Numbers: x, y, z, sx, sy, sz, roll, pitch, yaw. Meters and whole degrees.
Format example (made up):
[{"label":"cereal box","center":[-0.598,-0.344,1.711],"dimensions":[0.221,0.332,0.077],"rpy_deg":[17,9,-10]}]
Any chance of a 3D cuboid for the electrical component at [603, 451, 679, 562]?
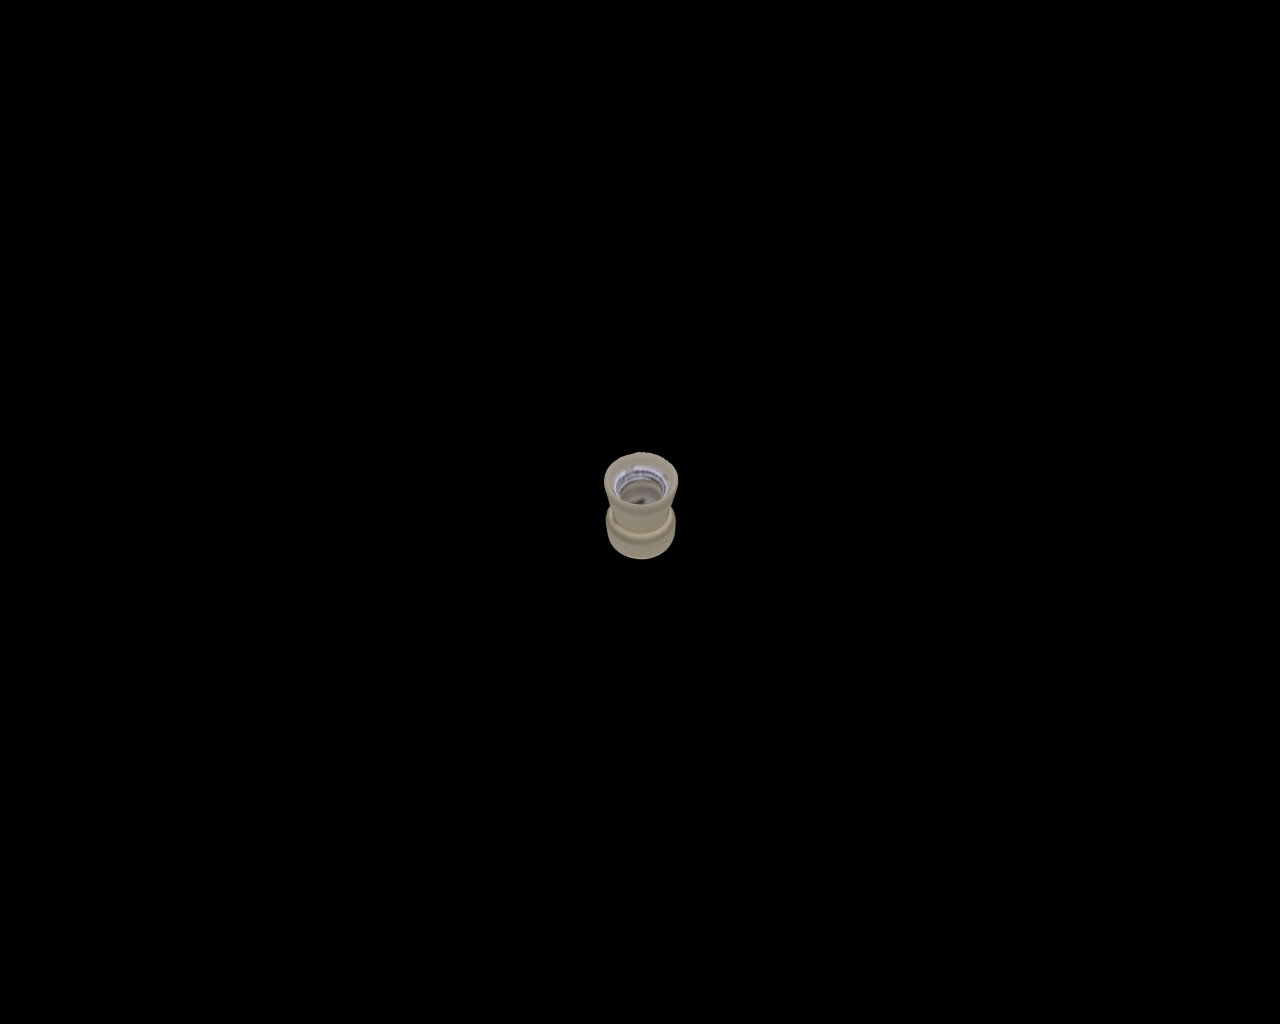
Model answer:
[{"label":"electrical component","center":[0.001,-0.003,0.650],"dimensions":[0.045,0.045,0.055],"rpy_deg":[0,-40,0]}]
